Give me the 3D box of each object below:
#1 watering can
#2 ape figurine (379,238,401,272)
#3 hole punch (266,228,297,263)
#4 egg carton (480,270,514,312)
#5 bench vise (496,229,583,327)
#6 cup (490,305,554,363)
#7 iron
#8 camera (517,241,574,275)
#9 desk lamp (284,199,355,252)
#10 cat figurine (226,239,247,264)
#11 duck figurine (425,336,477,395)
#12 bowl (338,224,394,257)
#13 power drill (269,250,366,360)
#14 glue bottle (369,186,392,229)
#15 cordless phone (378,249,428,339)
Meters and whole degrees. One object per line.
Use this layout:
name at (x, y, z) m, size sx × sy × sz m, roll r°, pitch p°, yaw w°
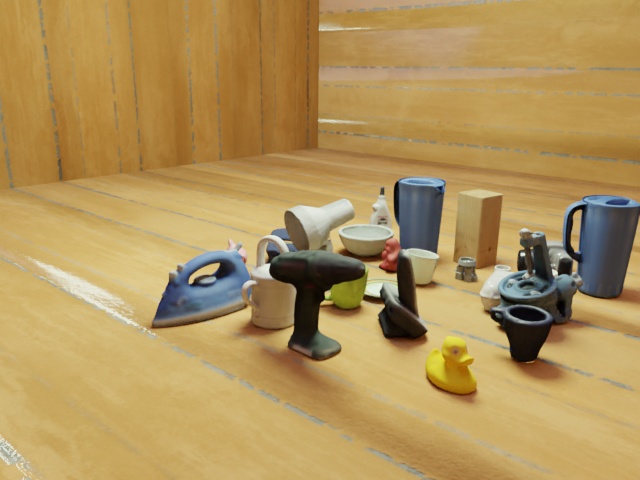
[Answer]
watering can at (-0.096, 0.082, 1.236) m, size 0.100 × 0.194 × 0.173 m, roll 7°, pitch 18°, yaw 22°
ape figurine at (0.198, 0.038, 1.578) m, size 0.076 × 0.092 × 0.078 m, roll 5°, pitch 17°, yaw 13°
hole punch at (-0.094, 0.021, 1.626) m, size 0.108 × 0.091 × 0.101 m, roll 3°, pitch 17°, yaw 7°
egg carton at (0.440, 0.122, 1.343) m, size 0.107 × 0.069 × 0.151 m, roll 9°, pitch 18°, yaw 27°
bench vise at (0.471, 0.074, 1.241) m, size 0.208 × 0.220 × 0.121 m, roll -12°, pitch 21°, yaw -37°
cup at (0.380, 0.180, 1.098) m, size 0.117 × 0.095 × 0.092 m, roll 12°, pitch 20°, yaw 33°
iron at (-0.263, 0.094, 1.280) m, size 0.118 × 0.141 × 0.259 m, roll 15°, pitch 22°, yaw 40°
camera at (0.608, 0.047, 1.553) m, size 0.136 × 0.101 × 0.143 m, roll 4°, pitch 17°, yaw 13°
desk lamp at (0.013, 0.005, 1.467) m, size 0.204 × 0.214 × 0.117 m, roll -9°, pitch 19°, yaw -30°
cat figurine at (-0.220, 0.050, 1.475) m, size 0.067 × 0.118 × 0.127 m, roll -2°, pitch 17°, yaw -9°
duck figurine at (0.231, 0.210, 1.006) m, size 0.078 × 0.086 × 0.104 m, roll -8°, pitch 19°, yaw -28°
bowl at (0.136, 0.008, 1.711) m, size 0.167 × 0.075 × 0.167 m, roll 1°, pitch 16°, yaw 0°
power drill at (-0.006, 0.115, 1.101) m, size 0.228 × 0.208 × 0.076 m, roll 15°, pitch 22°, yaw 40°
glue bottle at (0.199, -0.090, 1.870) m, size 0.078 × 0.173 × 0.037 m, roll -6°, pitch 18°, yaw -22°
cordless phone at (0.175, 0.100, 1.203) m, size 0.094 × 0.185 × 0.147 m, roll -2°, pitch 17°, yaw -8°
